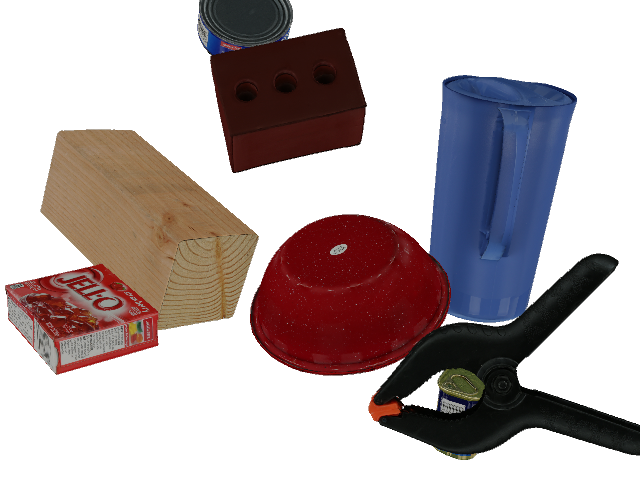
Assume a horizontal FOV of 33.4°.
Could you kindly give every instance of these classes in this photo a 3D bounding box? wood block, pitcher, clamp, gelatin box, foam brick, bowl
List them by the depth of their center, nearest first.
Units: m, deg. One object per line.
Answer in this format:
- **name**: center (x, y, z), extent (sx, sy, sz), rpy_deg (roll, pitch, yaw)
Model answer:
- **foam brick**: center (-0.019, -0.078, 0.599), extent (0.078, 0.053, 0.051), rpy_deg (-14, -18, -5)
- **clamp**: center (0.118, 0.092, 0.641), extent (0.171, 0.120, 0.039), rpy_deg (-23, -9, 10)
- **gelatin box**: center (-0.160, 0.049, 0.714), extent (0.073, 0.030, 0.089), rpy_deg (-13, 29, -32)
- **bowl**: center (0.019, 0.028, 0.831), extent (0.162, 0.055, 0.162), rpy_deg (-8, 38, 6)
- **wood block**: center (-0.161, -0.017, 0.979), extent (0.090, 0.091, 0.206), rpy_deg (-6, 34, -44)
- **pitcher**: center (0.176, -0.040, 1.089), extent (0.148, 0.243, 0.145), rpy_deg (-13, 27, -41)

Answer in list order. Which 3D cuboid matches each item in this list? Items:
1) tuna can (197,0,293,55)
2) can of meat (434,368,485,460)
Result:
- **tuna can**: center (-0.070, -0.200, 0.976), extent (0.086, 0.086, 0.034), rpy_deg (0, -32, -11)
- **can of meat**: center (0.162, 0.182, 1.184), extent (0.057, 0.084, 0.102), rpy_deg (15, 26, 20)
